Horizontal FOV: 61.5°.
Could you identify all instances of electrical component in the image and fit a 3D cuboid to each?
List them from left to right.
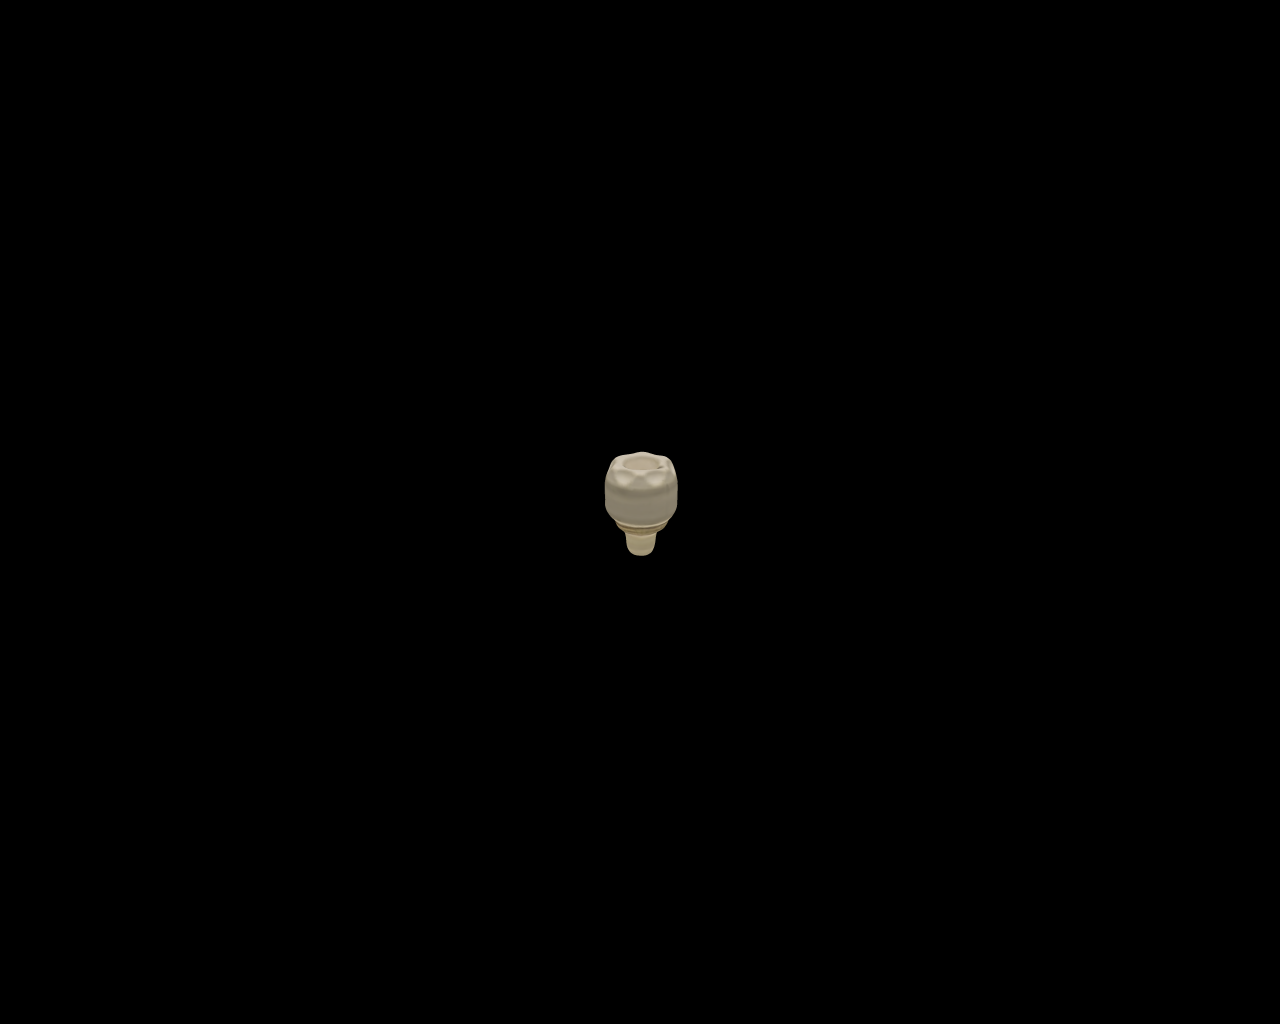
[{"bbox_3d":[0.001,-0.003,0.650,0.043,0.062,0.043,0,24,0],"label":"electrical component"}]
